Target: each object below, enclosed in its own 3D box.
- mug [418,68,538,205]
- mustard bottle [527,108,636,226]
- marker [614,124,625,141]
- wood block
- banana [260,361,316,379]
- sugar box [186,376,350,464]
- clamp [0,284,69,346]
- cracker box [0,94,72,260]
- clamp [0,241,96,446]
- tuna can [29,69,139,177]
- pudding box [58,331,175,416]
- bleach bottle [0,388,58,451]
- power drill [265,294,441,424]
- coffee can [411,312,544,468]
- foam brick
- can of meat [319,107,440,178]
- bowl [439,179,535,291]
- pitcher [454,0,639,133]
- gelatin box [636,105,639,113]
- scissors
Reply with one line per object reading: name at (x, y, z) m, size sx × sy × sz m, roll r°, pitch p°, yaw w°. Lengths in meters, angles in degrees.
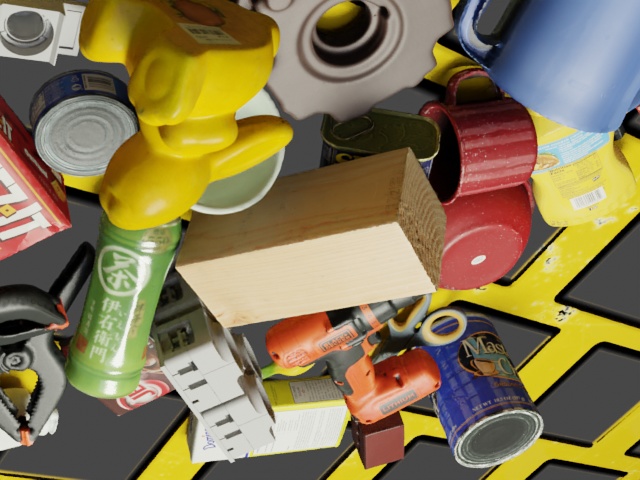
mug at (0.139, -0.095, 0.949) m, size 0.081 × 0.093 × 0.117 m, roll -10°, pitch 106°, yaw -20°
mustard bottle at (0.229, -0.092, 1.000) m, size 0.096 × 0.058 × 0.191 m, roll -22°, pitch 139°, yaw 15°
marker at (0.266, -0.134, 1.002) m, size 0.020 × 0.020 × 0.121 m, roll -29°, pitch 137°, yaw 8°
wood block at (-0.006, 0.001, 0.915) m, size 0.206 × 0.090 × 0.090 m, roll -12°, pitch 134°, yaw 26°
banana at (-0.024, 0.084, 1.094) m, size 0.069 × 0.037 × 0.198 m, roll -9°, pitch 137°, yaw -17°
sugar box at (-0.057, 0.199, 1.196) m, size 0.176 × 0.048 × 0.093 m, roll 0°, pitch 134°, yaw -17°
clamp at (-0.298, 0.069, 0.892) m, size 0.120 × 0.039 × 0.171 m, roll -30°, pitch 153°, yaw 35°
cracker box at (-0.327, -0.033, 0.826) m, size 0.214 × 0.072 × 0.164 m, roll -25°, pitch 139°, yaw 3°
clamp at (-0.272, 0.095, 0.978) m, size 0.164 × 0.036 × 0.210 m, roll -13°, pitch 121°, yaw -11°
tuna can at (-0.186, -0.092, 0.850) m, size 0.086 × 0.034 × 0.086 m, roll -11°, pitch 137°, yaw -11°
pudding box at (-0.192, 0.122, 1.064) m, size 0.090 × 0.039 × 0.113 m, roll -27°, pitch 137°, yaw 7°
bleach bottle at (-0.371, 0.159, 1.016) m, size 0.250 × 0.068 × 0.103 m, roll 10°, pitch 130°, yaw -33°
power drill at (0.058, 0.103, 1.083) m, size 0.184 × 0.057 × 0.187 m, roll -27°, pitch 137°, yaw 8°
coffee can at (0.171, 0.165, 1.181) m, size 0.102 × 0.140 × 0.103 m, roll -11°, pitch 137°, yaw -11°
foam brick at (0.068, 0.227, 1.269) m, size 0.051 × 0.053 × 0.078 m, roll -14°, pitch 137°, yaw -9°
can of meat at (0.048, -0.066, 0.940) m, size 0.102 × 0.057 × 0.084 m, roll 9°, pitch 138°, yaw 1°
bowl at (0.149, 0.000, 1.066) m, size 0.162 × 0.055 × 0.162 m, roll -11°, pitch 137°, yaw -11°
pitcher at (0.223, -0.216, 0.826) m, size 0.149 × 0.145 × 0.243 m, roll -24°, pitch 147°, yaw -49°
gelatin box at (0.304, -0.128, 0.982) m, size 0.030 × 0.073 × 0.089 m, roll -37°, pitch 136°, yaw 18°
scissors at (0.097, 0.123, 1.178) m, size 0.096 × 0.016 × 0.202 m, roll 16°, pitch 131°, yaw 1°
